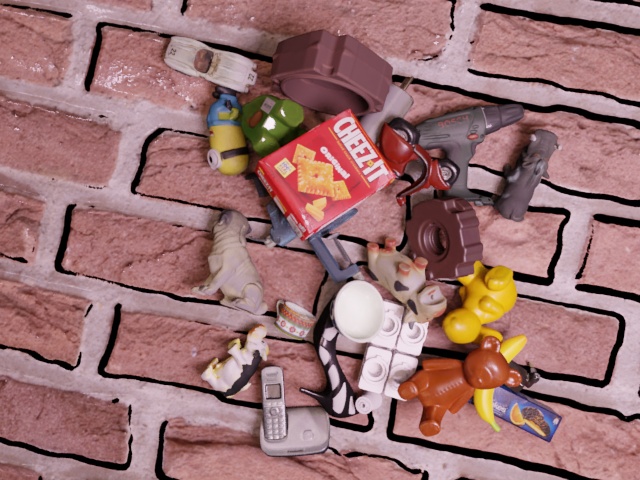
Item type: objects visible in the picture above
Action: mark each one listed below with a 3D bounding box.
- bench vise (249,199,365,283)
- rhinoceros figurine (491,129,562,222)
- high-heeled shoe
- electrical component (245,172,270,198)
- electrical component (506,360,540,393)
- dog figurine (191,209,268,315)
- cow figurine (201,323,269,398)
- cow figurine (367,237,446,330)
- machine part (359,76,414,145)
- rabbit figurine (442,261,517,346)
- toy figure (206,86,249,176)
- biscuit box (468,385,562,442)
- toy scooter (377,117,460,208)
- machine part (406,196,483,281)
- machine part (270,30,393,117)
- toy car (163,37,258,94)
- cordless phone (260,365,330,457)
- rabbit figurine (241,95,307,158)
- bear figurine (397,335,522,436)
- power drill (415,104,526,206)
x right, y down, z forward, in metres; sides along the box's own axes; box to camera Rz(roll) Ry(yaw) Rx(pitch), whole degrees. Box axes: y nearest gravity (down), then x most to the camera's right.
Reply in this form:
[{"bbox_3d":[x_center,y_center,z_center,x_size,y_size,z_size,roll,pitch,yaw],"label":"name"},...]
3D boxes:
[{"bbox_3d":[0.000,-0.004,1.104,0.224,0.129,0.240,-33,85,5],"label":"bench vise"},{"bbox_3d":[0.414,-0.131,1.084,0.073,0.112,0.190,24,100,4],"label":"rhinoceros figurine"},{"bbox_3d":[0.050,0.246,1.128,0.145,0.086,0.248,20,88,-12],"label":"high-heeled shoe"},{"bbox_3d":[-0.102,-0.123,1.122,0.119,0.075,0.047,-6,110,36],"label":"electrical component"},{"bbox_3d":[0.400,0.266,1.110,0.102,0.078,0.045,40,119,15],"label":"electrical component"},{"bbox_3d":[-0.163,0.045,1.129,0.172,0.121,0.190,31,72,-30],"label":"dog figurine"},{"bbox_3d":[-0.160,0.257,1.137,0.167,0.068,0.098,-41,94,6],"label":"cow figurine"},{"bbox_3d":[0.171,0.091,1.075,0.085,0.195,0.127,-21,129,-29],"label":"cow figurine"},{"bbox_3d":[0.118,-0.236,1.115,0.079,0.079,0.243,34,93,2],"label":"machine part"},{"bbox_3d":[0.307,0.144,1.079,0.173,0.122,0.162,-41,129,-28],"label":"rabbit figurine"},{"bbox_3d":[-0.193,-0.226,1.129,0.089,0.082,0.180,1,88,5],"label":"toy figure"},{"bbox_3d":[0.389,0.339,1.114,0.203,0.059,0.062,26,92,2],"label":"biscuit box"},{"bbox_3d":[0.172,-0.144,1.067,0.184,0.075,0.135,43,115,2],"label":"toy scooter"},{"bbox_3d":[0.242,-0.003,1.066,0.056,0.179,0.179,-9,90,-31],"label":"machine part"},{"bbox_3d":[0.021,-0.312,1.039,0.202,0.201,0.087,6,81,47],"label":"machine part"},{"bbox_3d":[-0.230,-0.371,1.140,0.202,0.056,0.073,19,91,3],"label":"toy car"},{"bbox_3d":[-0.055,0.352,1.127,0.147,0.088,0.184,-5,86,3],"label":"cordless phone"},{"bbox_3d":[-0.079,-0.209,1.097,0.159,0.170,0.121,29,90,46],"label":"rabbit figurine"},{"bbox_3d":[0.267,0.272,1.018,0.196,0.132,0.120,-29,90,33],"label":"bear figurine"},{"bbox_3d":[0.312,-0.171,1.104,0.232,0.086,0.207,-4,94,4],"label":"power drill"}]
